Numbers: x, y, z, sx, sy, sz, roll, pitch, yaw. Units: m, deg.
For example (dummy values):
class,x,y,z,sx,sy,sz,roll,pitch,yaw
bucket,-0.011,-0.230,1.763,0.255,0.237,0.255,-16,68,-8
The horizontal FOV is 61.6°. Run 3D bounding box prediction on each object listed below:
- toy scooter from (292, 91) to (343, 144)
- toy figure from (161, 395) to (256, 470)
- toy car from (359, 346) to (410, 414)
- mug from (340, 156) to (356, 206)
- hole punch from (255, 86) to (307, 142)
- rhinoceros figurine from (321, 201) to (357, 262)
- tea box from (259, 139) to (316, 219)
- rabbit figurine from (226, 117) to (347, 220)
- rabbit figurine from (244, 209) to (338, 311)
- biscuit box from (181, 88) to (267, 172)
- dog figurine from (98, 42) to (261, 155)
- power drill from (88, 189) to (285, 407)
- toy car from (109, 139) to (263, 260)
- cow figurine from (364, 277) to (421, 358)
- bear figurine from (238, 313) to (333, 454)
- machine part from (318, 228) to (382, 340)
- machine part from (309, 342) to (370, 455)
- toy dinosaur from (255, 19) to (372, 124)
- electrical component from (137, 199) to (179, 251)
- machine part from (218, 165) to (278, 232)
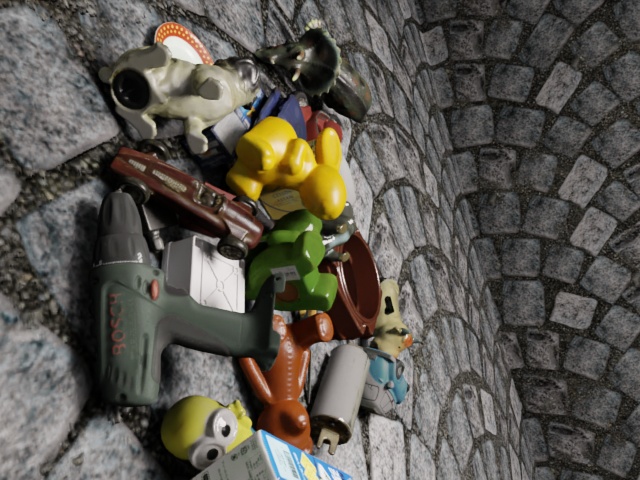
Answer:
class,x,y,z,sx,sy,sz,roll,pitch,yaw
toy scooter,-0.010,-0.214,1.117,0.183,0.075,0.135,24,55,-54
toy figure,-0.116,0.249,0.639,0.180,0.089,0.082,58,31,-47
toy car,0.109,0.288,1.063,0.103,0.109,0.161,-54,140,-31
mug,0.034,-0.128,1.107,0.109,0.081,0.107,-59,150,-43
hole punch,-0.065,-0.179,0.908,0.142,0.092,0.115,-68,178,-47
rhinoceros figurine,-0.002,-0.003,0.943,0.190,0.112,0.073,-40,129,-32
tea box,-0.036,-0.112,0.981,0.068,0.098,0.170,60,28,-30
rabbit figurine,-0.031,-0.097,0.800,0.173,0.121,0.162,36,43,8
rabbit figurine,-0.047,0.025,0.810,0.121,0.159,0.170,59,26,-30
biscuit box,-0.145,-0.193,0.846,0.059,0.063,0.203,56,31,-31
dog figurine,-0.179,-0.214,0.728,0.172,0.121,0.191,32,29,-9
power drill,-0.144,0.063,0.590,0.207,0.086,0.232,9,71,-24
toy car,-0.156,-0.052,0.662,0.202,0.053,0.089,34,45,-23
cow figurine,0.140,0.168,1.144,0.085,0.127,0.195,44,37,-42
bear figurine,-0.047,0.212,0.753,0.120,0.132,0.196,7,63,-34
machine part,0.047,0.079,1.053,0.201,0.087,0.201,61,29,-24
machine part,0.035,0.264,0.937,0.079,0.079,0.243,62,28,-24
toy dinosaur,0.042,-0.333,1.166,0.404,0.131,0.192,30,26,-45
electrical component,-0.207,-0.033,0.678,0.063,0.021,0.094,-21,94,-65
machine part,-0.115,-0.053,0.859,0.138,0.039,0.084,44,31,-44
